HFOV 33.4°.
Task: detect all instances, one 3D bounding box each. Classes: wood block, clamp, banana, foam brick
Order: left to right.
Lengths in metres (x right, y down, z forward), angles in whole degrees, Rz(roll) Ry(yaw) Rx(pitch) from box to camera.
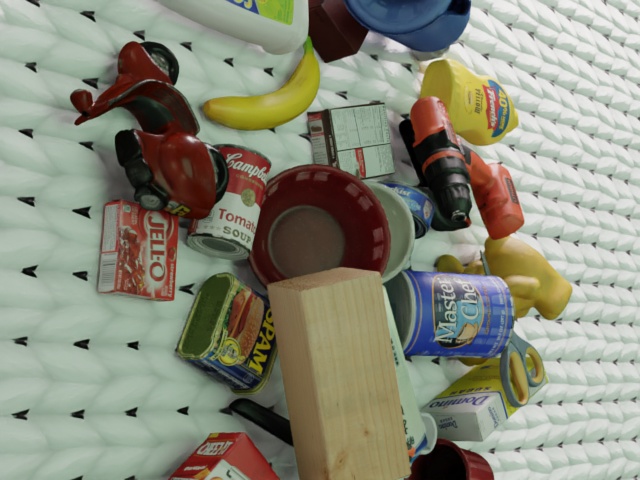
[{"bbox_3d":[-0.052,-0.158,1.174,0.069,0.037,0.197,49,45,-2],"label":"banana"},{"bbox_3d":[0.001,0.230,1.132,0.209,0.036,0.164,-12,93,-23],"label":"clamp"},{"bbox_3d":[0.013,-0.255,1.242,0.078,0.053,0.051,49,51,-33],"label":"foam brick"},{"bbox_3d":[0.019,0.138,1.065,0.090,0.091,0.206,-12,97,-24],"label":"wood block"},{"bbox_3d":[0.137,-0.059,1.368,0.171,0.039,0.120,49,52,-28],"label":"clamp"}]

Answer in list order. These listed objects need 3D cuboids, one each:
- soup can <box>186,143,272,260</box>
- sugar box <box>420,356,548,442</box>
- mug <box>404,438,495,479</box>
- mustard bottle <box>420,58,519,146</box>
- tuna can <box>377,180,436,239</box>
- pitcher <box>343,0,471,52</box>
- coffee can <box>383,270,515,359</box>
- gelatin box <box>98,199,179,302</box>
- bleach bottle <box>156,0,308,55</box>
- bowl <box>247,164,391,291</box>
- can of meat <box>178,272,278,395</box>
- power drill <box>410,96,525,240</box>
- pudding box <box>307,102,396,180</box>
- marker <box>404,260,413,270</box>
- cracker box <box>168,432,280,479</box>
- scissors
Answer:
[{"bbox_3d":[-0.093,-0.038,1.086,0.068,0.069,0.102,30,65,-42],"label":"soup can"},{"bbox_3d":[0.211,0.203,1.377,0.175,0.094,0.048,-24,101,-48],"label":"sugar box"},{"bbox_3d":[0.157,0.307,1.317,0.081,0.093,0.117,25,98,-50],"label":"mug"},{"bbox_3d":[0.214,-0.179,1.454,0.191,0.058,0.096,11,79,-47],"label":"mustard bottle"},{"bbox_3d":[0.093,-0.035,1.280,0.086,0.086,0.033,40,59,-38],"label":"tuna can"},{"bbox_3d":[0.102,-0.294,1.250,0.242,0.145,0.149,-8,80,-76],"label":"pitcher"},{"bbox_3d":[0.146,0.089,1.275,0.140,0.103,0.103,4,81,-23],"label":"coffee can"},{"bbox_3d":[-0.171,0.011,1.019,0.073,0.030,0.089,14,75,-47],"label":"gelatin box"},{"bbox_3d":[-0.121,-0.263,1.088,0.250,0.068,0.102,5,80,-46],"label":"bleach bottle"},{"bbox_3d":[-0.008,0.001,1.155,0.162,0.055,0.162,2,81,-14],"label":"bowl"},{"bbox_3d":[-0.088,0.094,1.084,0.083,0.058,0.102,38,58,-36],"label":"can of meat"},{"bbox_3d":[0.187,-0.072,1.334,0.187,0.057,0.184,36,36,-46],"label":"power drill"},{"bbox_3d":[0.039,-0.114,1.265,0.113,0.039,0.090,-14,95,-50],"label":"pudding box"},{"bbox_3d":[0.113,0.049,1.342,0.020,0.020,0.121,-45,117,-42],"label":"marker"},{"bbox_3d":[-0.109,0.312,0.998,0.213,0.072,0.164,-46,112,-34],"label":"cracker box"},{"bbox_3d":[0.245,0.110,1.354,0.096,0.016,0.202,-3,82,-48],"label":"scissors"}]
